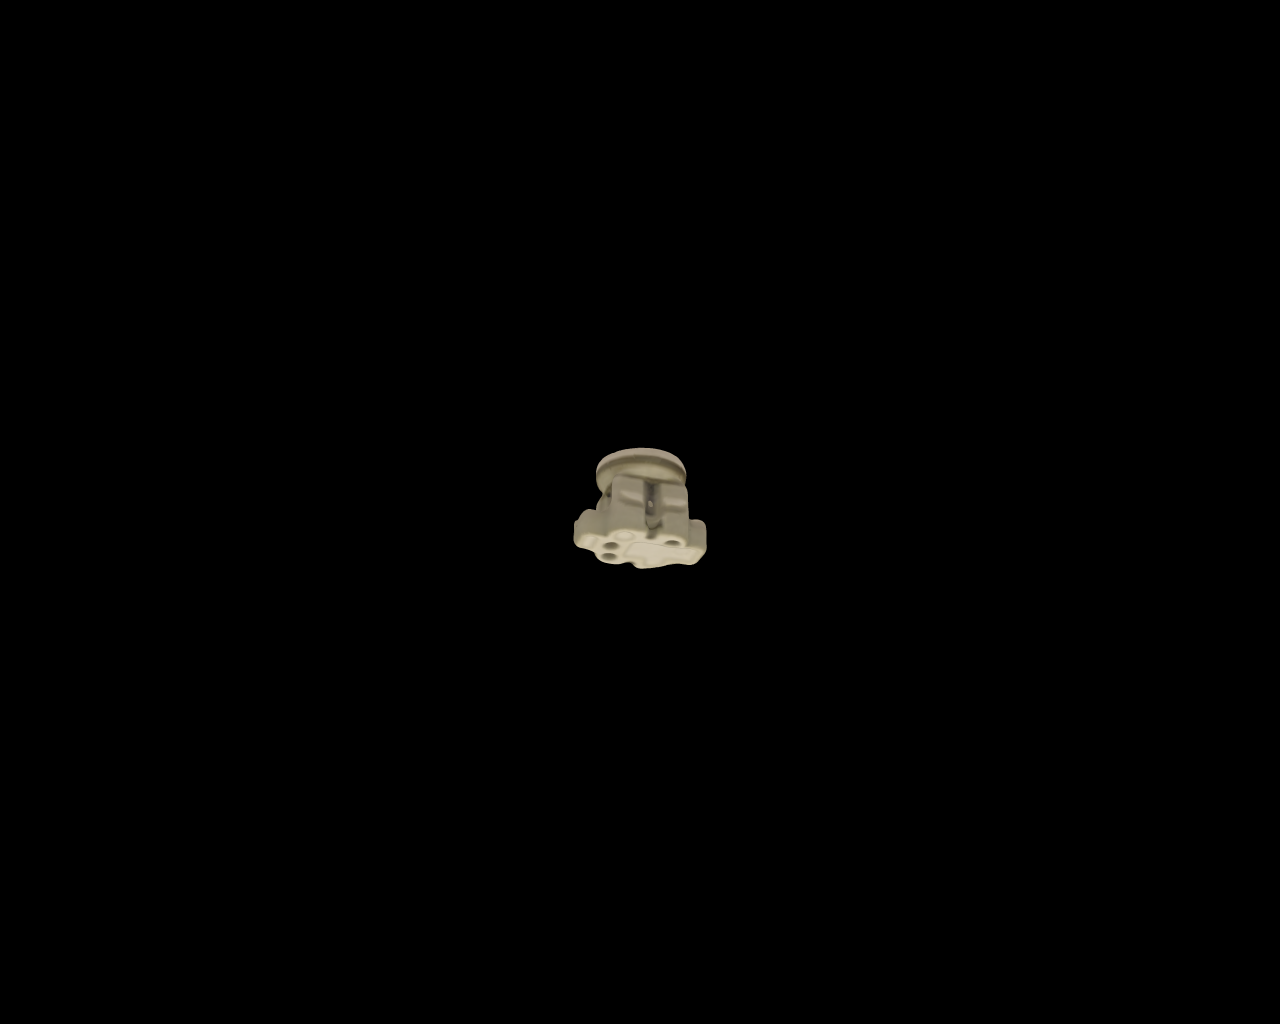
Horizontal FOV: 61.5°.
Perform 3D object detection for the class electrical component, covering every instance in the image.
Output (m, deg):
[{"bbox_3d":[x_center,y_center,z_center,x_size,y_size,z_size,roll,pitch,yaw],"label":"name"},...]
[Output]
[{"bbox_3d":[0.001,-0.003,0.650,0.078,0.057,0.058,8,-28,-16],"label":"electrical component"}]
